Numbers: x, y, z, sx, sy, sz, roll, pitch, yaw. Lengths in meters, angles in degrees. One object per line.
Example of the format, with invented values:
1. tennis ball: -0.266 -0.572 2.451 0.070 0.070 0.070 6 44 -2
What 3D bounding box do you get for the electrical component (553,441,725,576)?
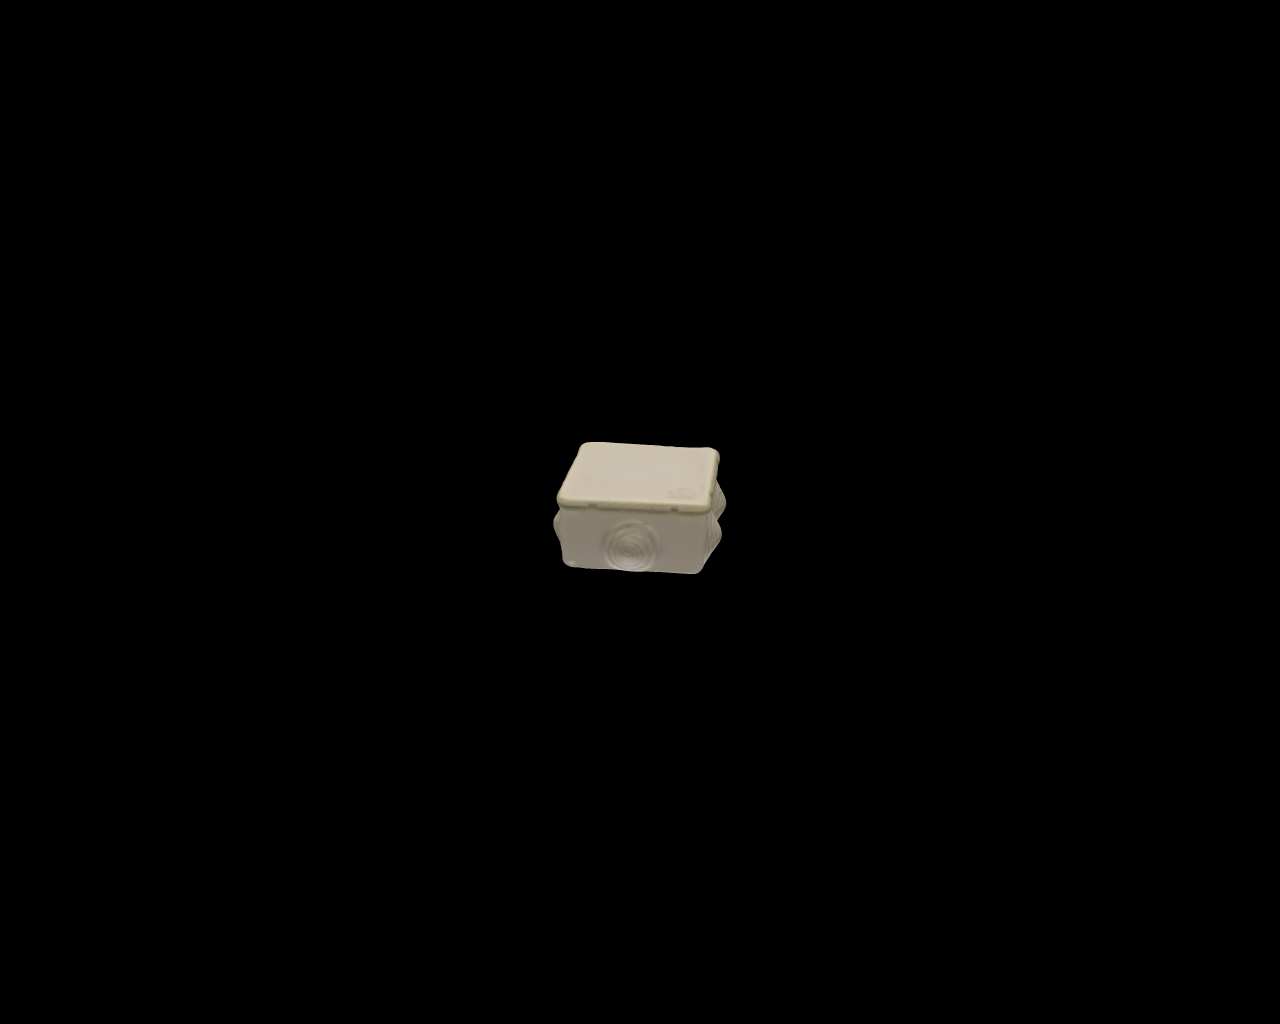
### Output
1. electrical component: 0.001 -0.003 0.650 0.100 0.048 0.100 3 26 7
